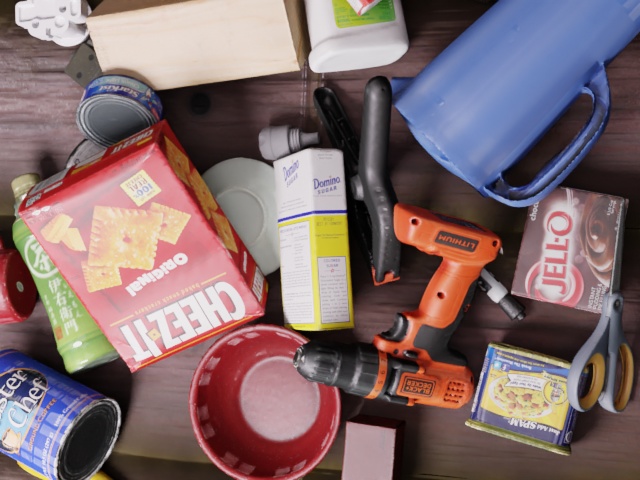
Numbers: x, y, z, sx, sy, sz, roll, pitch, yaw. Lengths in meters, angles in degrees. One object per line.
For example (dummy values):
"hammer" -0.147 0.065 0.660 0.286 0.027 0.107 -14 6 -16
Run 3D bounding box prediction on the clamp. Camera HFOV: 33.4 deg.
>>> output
"clamp" 0.043 -0.062 1.055 0.036 0.165 0.210 -14 106 -17

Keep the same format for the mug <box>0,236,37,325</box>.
"mug" -0.365 0.041 1.166 0.081 0.093 0.117 -7 93 11

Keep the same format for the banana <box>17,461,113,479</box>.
"banana" -0.246 0.282 1.150 0.198 0.037 0.070 43 97 13

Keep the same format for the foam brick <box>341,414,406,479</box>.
"foam brick" 0.053 0.218 1.060 0.053 0.051 0.078 6 90 15

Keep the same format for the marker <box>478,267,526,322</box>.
"marker" 0.158 0.034 1.053 0.020 0.020 0.121 -46 77 10

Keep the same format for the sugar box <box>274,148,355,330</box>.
"sugar box" -0.007 0.001 1.064 0.048 0.093 0.176 1 86 -24

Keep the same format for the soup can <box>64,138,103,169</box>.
"soup can" -0.214 -0.059 1.139 0.102 0.068 0.068 33 97 15

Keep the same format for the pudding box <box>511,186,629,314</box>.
"pudding box" 0.239 0.007 1.020 0.090 0.039 0.113 12 92 16

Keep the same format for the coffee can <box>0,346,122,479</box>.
"coffee can" -0.297 0.186 1.126 0.140 0.102 0.103 22 94 22

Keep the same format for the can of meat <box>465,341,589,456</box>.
"can of meat" 0.199 0.149 1.018 0.102 0.057 0.084 14 90 16

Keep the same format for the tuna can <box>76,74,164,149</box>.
"tuna can" -0.205 -0.129 1.096 0.086 0.086 0.033 -5 50 16

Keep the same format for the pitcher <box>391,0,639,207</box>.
"pitcher" 0.198 -0.158 0.996 0.243 0.145 0.149 -44 112 7

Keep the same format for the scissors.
"scissors" 0.256 0.070 0.975 0.016 0.096 0.202 12 116 51

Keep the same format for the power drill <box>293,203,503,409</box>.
"power drill" 0.080 0.064 1.005 0.184 0.057 0.188 12 104 -22

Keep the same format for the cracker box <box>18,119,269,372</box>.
"cracker box" -0.173 0.011 1.072 0.164 0.072 0.213 -24 114 14

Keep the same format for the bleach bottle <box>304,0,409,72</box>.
"bleach bottle" 0.017 -0.300 1.073 0.102 0.068 0.251 -9 83 -19

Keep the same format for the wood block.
"wood block" -0.119 -0.216 1.091 0.206 0.090 0.090 -5 120 15

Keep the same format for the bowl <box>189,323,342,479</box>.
"bowl" -0.050 0.165 1.089 0.162 0.055 0.162 -1 88 16

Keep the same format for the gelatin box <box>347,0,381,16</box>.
"gelatin box" 0.050 -0.270 1.027 0.089 0.030 0.073 -38 90 -22
